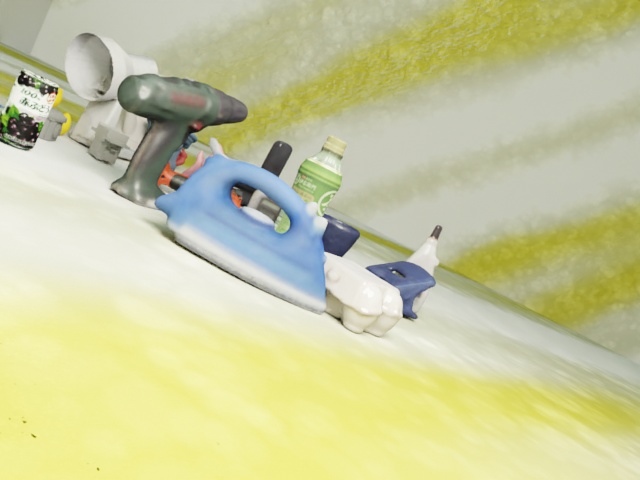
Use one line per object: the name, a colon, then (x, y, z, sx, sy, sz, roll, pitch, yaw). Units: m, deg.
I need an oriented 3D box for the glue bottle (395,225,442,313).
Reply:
glue bottle: (0.193, 0.050, 1.105, 0.078, 0.173, 0.037, 26, 7, -3)

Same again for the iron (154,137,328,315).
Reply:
iron: (-0.077, -0.024, 0.758, 0.258, 0.141, 0.119, 28, 7, 9)

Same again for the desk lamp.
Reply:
desk lamp: (-0.414, -0.283, 1.133, 0.117, 0.213, 0.204, 29, 7, 16)

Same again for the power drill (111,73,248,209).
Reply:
power drill: (-0.225, -0.152, 0.884, 0.075, 0.208, 0.230, 30, 7, 29)

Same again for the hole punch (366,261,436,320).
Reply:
hole punch: (0.135, 0.079, 1.018, 0.101, 0.091, 0.108, 22, 8, -35)

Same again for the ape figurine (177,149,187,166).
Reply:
ape figurine: (-0.372, -0.236, 1.469, 0.078, 0.092, 0.076, 23, 7, -29)

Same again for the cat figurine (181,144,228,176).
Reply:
cat figurine: (-0.238, -0.153, 1.236, 0.067, 0.118, 0.127, 20, 9, -46)

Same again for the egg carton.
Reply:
egg carton: (0.039, 0.071, 0.791, 0.149, 0.069, 0.108, 32, 9, 40)

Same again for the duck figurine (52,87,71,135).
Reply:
duck figurine: (-0.511, -0.252, 1.074, 0.077, 0.086, 0.105, 31, 8, 33)

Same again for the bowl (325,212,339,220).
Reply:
bowl: (-0.001, -0.026, 1.368, 0.167, 0.075, 0.167, 26, 7, -3)

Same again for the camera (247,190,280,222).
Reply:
camera: (-0.073, -0.061, 1.243, 0.143, 0.101, 0.137, 27, 7, 6)

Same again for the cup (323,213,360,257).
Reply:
cup: (0.010, 0.004, 1.089, 0.118, 0.095, 0.091, 20, 9, -46)

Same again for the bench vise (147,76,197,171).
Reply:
bench vise: (-0.316, -0.259, 1.303, 0.122, 0.220, 0.206, 21, 8, -40)

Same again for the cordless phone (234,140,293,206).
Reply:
cordless phone: (-0.158, -0.170, 1.391, 0.148, 0.185, 0.094, 23, 8, -30)

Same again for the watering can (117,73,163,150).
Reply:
watering can: (-0.425, -0.309, 1.377, 0.101, 0.194, 0.172, 24, 7, -24)
